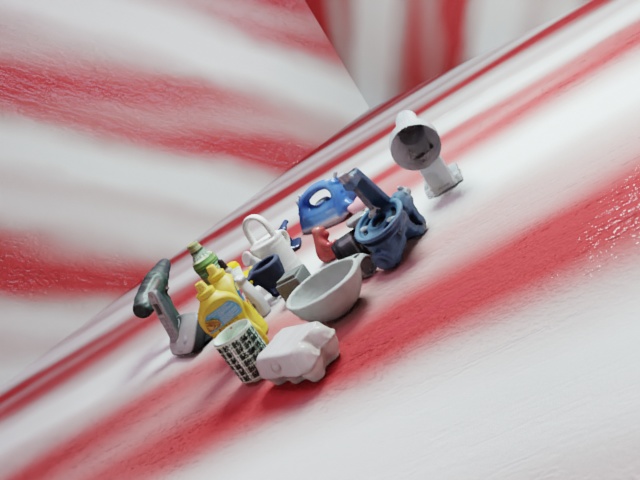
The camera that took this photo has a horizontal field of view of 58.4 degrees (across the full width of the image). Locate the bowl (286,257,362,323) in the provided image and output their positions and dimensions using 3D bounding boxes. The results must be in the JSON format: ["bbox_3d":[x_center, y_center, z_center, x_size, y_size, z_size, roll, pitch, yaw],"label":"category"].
[{"bbox_3d":[0.021,0.111,1.123,0.167,0.075,0.167,-31,14,9],"label":"bowl"}]

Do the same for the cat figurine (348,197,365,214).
[{"bbox_3d":[0.133,-0.079,1.423,0.067,0.118,0.127,-43,16,-31],"label":"cat figurine"}]

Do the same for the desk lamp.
[{"bbox_3d":[0.252,-0.214,1.410,0.117,0.214,0.203,-29,15,17],"label":"desk lamp"}]

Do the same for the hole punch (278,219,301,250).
[{"bbox_3d":[-0.121,0.000,1.785,0.101,0.091,0.108,-32,14,8],"label":"hole punch"}]

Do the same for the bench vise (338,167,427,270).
[{"bbox_3d":[0.120,-0.070,1.207,0.121,0.220,0.207,-27,16,25],"label":"bench vise"}]

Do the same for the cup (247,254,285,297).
[{"bbox_3d":[-0.129,0.105,1.442,0.118,0.095,0.091,-41,16,-28],"label":"cup"}]

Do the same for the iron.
[{"bbox_3d":[0.002,-0.117,1.798,0.257,0.141,0.119,-23,17,36],"label":"iron"}]

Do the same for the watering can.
[{"bbox_3d":[-0.143,0.019,1.555,0.100,0.194,0.173,-28,15,20],"label":"watering can"}]

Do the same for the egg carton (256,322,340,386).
[{"bbox_3d":[-0.040,0.197,0.980,0.150,0.069,0.107,-20,20,44],"label":"egg carton"}]

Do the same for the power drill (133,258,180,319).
[{"bbox_3d":[-0.436,0.180,1.642,0.075,0.208,0.230,-28,15,21],"label":"power drill"}]

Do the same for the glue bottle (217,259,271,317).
[{"bbox_3d":[-0.193,0.116,1.381,0.078,0.173,0.037,-22,18,38],"label":"glue bottle"}]

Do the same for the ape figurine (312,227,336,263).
[{"bbox_3d":[0.013,0.005,1.462,0.076,0.092,0.077,-35,14,-4],"label":"ape figurine"}]

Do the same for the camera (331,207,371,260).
[{"bbox_3d":[0.090,-0.009,1.319,0.137,0.101,0.143,-32,14,5],"label":"camera"}]

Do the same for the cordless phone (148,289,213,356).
[{"bbox_3d":[-0.368,0.202,1.461,0.147,0.185,0.094,-18,21,47],"label":"cordless phone"}]

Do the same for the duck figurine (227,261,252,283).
[{"bbox_3d":[-0.246,0.102,1.733,0.104,0.086,0.077,-30,14,15],"label":"duck figurine"}]
